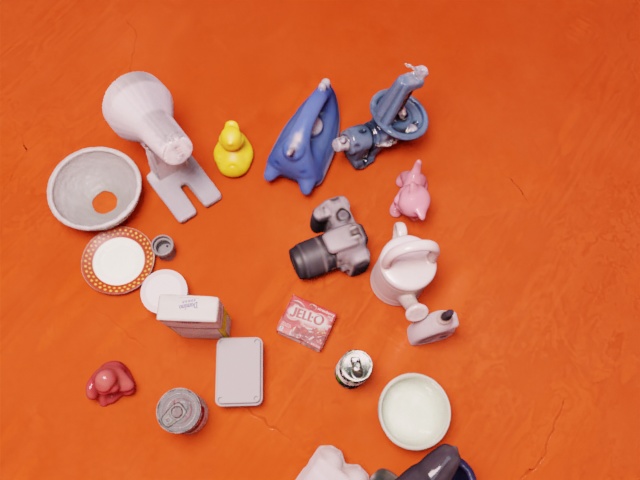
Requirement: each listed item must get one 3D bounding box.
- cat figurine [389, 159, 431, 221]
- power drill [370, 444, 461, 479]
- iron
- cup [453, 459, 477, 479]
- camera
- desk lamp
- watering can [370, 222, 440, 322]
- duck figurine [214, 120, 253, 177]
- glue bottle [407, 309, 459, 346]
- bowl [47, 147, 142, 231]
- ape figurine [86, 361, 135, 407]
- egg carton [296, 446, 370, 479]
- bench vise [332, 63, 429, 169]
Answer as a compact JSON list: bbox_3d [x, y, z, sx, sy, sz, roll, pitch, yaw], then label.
[{"bbox_3d":[0.176,-0.090,1.078,0.067,0.118,0.128,12,70,1],"label":"cat figurine"},{"bbox_3d":[0.106,0.395,0.848,0.075,0.208,0.230,41,73,11],"label":"power drill"},{"bbox_3d":[-0.018,-0.225,1.103,0.118,0.141,0.258,20,70,4],"label":"iron"},{"bbox_3d":[0.181,0.389,0.916,0.117,0.095,0.092,7,70,-1],"label":"cup"},{"bbox_3d":[0.010,0.004,1.042,0.137,0.101,0.143,-21,72,-11],"label":"camera"},{"bbox_3d":[-0.277,-0.168,1.027,0.118,0.213,0.203,-36,76,-15],"label":"desk lamp"},{"bbox_3d":[0.152,0.050,0.985,0.101,0.194,0.172,-26,73,-12],"label":"watering can"},{"bbox_3d":[-0.169,-0.180,1.106,0.077,0.086,0.104,-1,70,-4],"label":"duck figurine"},{"bbox_3d":[0.199,0.142,0.966,0.078,0.173,0.037,-10,71,-7],"label":"glue bottle"},{"bbox_3d":[-0.408,-0.084,1.062,0.167,0.075,0.167,1,70,-3],"label":"bowl"},{"bbox_3d":[-0.346,0.234,0.940,0.078,0.092,0.076,11,70,1],"label":"ape figurine"},{"bbox_3d":[0.005,0.412,0.910,0.107,0.069,0.150,35,72,9],"label":"egg carton"},{"bbox_3d":[0.128,-0.222,1.069,0.121,0.220,0.208,41,73,11],"label":"bench vise"}]
